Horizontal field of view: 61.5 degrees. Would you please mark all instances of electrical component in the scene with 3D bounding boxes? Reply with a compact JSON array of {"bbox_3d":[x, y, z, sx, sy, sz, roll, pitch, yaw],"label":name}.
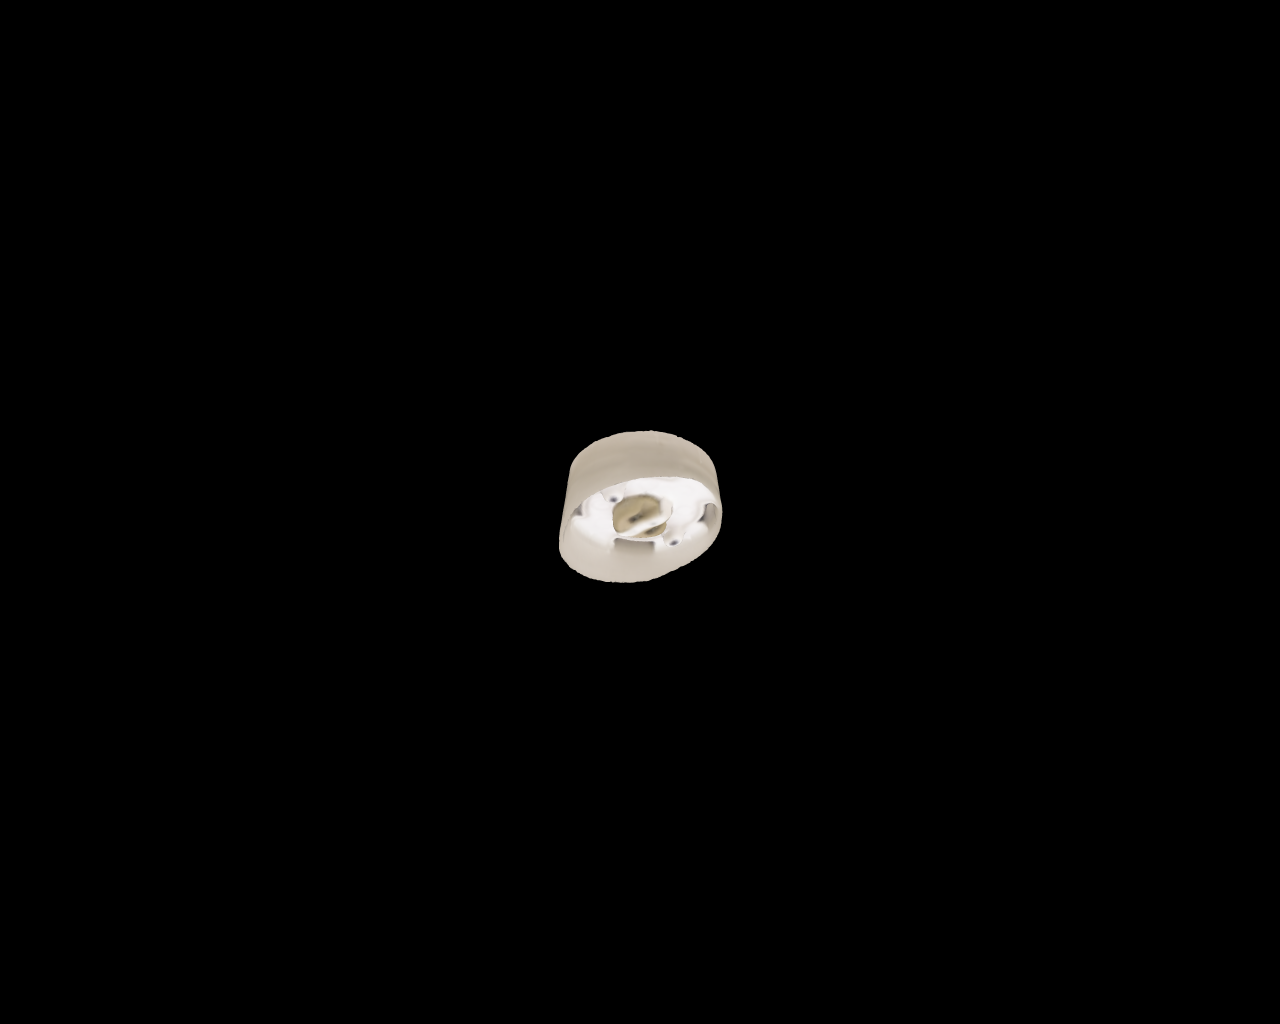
[{"bbox_3d":[0.001,-0.003,0.650,0.099,0.064,0.099,0,-33,0],"label":"electrical component"}]
